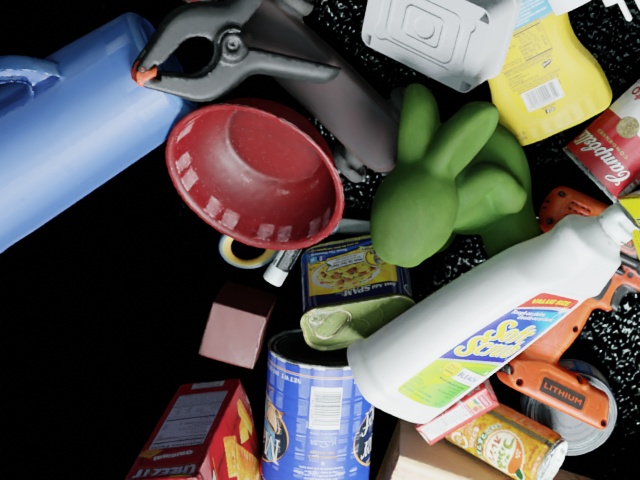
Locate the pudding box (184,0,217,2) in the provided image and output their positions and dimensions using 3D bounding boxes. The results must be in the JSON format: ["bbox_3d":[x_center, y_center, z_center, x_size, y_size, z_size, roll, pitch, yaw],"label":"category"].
[{"bbox_3d":[-0.091,-0.263,0.895,0.090,0.039,0.113,-24,76,11],"label":"pudding box"}]

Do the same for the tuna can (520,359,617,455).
[{"bbox_3d":[0.232,0.156,0.996,0.086,0.033,0.086,1,104,4],"label":"tuna can"}]

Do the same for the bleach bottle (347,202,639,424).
[{"bbox_3d":[0.146,0.053,0.872,0.251,0.068,0.102,-40,136,22],"label":"bleach bottle"}]

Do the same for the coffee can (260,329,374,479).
[{"bbox_3d":[-0.001,0.163,0.980,0.103,0.102,0.140,4,104,3],"label":"coffee can"}]

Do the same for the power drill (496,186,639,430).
[{"bbox_3d":[0.253,0.067,0.942,0.184,0.057,0.187,25,88,-2],"label":"power drill"}]

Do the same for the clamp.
[{"bbox_3d":[-0.071,-0.170,0.853,0.171,0.039,0.120,-16,104,-17],"label":"clamp"}]

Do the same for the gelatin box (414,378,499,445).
[{"bbox_3d":[0.114,0.132,0.970,0.073,0.089,0.030,-33,122,12],"label":"gelatin box"}]

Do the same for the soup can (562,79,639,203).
[{"bbox_3d":[0.269,-0.089,0.913,0.102,0.068,0.068,-44,97,13],"label":"soup can"}]

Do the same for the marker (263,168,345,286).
[{"bbox_3d":[-0.013,-0.013,0.962,0.020,0.020,0.121,30,101,-4],"label":"marker"}]

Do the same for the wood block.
[{"bbox_3d":[0.157,0.251,0.997,0.206,0.090,0.090,19,105,-1],"label":"wood block"}]

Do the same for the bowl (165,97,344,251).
[{"bbox_3d":[-0.048,-0.067,0.916,0.162,0.055,0.162,14,138,12],"label":"bowl"}]

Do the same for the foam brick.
[{"bbox_3d":[-0.074,0.076,0.977,0.051,0.078,0.053,17,105,1],"label":"foam brick"}]

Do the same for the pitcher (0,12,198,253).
[{"bbox_3d":[-0.236,-0.096,0.916,0.243,0.149,0.145,-30,99,8],"label":"pitcher"}]

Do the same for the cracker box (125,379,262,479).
[{"bbox_3d":[-0.100,0.239,0.949,0.072,0.213,0.164,-9,103,8],"label":"cracker box"}]

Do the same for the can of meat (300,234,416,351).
[{"bbox_3d":[0.033,0.044,0.950,0.102,0.084,0.057,-10,135,6],"label":"can of meat"}]

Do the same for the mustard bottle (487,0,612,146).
[{"bbox_3d":[0.165,-0.182,0.902,0.096,0.058,0.191,-23,101,26],"label":"mustard bottle"}]

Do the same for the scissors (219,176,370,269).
[{"bbox_3d":[-0.006,0.001,0.983,0.201,0.016,0.096,21,102,0],"label":"scissors"}]

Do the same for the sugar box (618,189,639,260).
[{"bbox_3d":[0.350,-0.024,0.903,0.176,0.048,0.093,-22,96,-9],"label":"sugar box"}]
